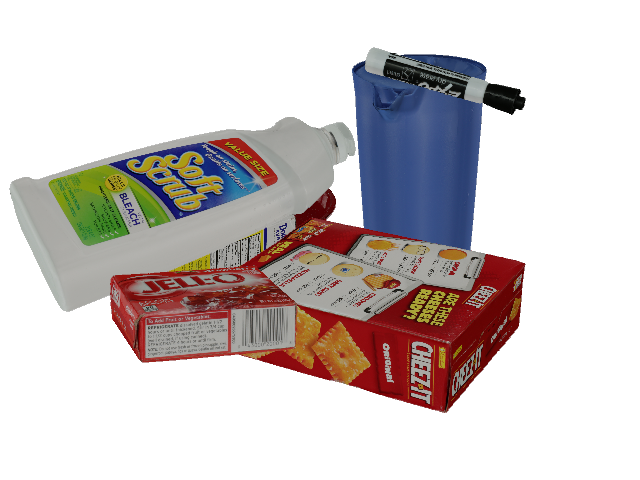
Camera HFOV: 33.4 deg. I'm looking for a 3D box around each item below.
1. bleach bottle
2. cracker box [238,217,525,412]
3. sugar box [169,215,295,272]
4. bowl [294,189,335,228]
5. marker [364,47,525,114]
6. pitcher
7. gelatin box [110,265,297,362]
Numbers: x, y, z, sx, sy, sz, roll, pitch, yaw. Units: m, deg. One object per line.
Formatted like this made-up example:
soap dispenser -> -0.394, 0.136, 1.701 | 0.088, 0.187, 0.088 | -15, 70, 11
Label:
bleach bottle -> -0.093, -0.039, 0.796 | 0.250, 0.103, 0.068 | -23, -29, -19
cracker box -> 0.042, 0.056, 0.898 | 0.214, 0.072, 0.163 | 13, 27, 27
sugar box -> -0.120, -0.001, 1.087 | 0.175, 0.048, 0.093 | -25, 40, -36
bowl -> -0.062, -0.026, 1.333 | 0.162, 0.055, 0.162 | 0, 31, 0
marker -> 0.091, -0.117, 0.781 | 0.121, 0.020, 0.020 | 19, 6, 17
pitcher -> 0.107, -0.069, 1.111 | 0.149, 0.243, 0.145 | -8, 24, -14
gelatin box -> -0.066, 0.038, 0.590 | 0.089, 0.030, 0.073 | -3, 15, -21
